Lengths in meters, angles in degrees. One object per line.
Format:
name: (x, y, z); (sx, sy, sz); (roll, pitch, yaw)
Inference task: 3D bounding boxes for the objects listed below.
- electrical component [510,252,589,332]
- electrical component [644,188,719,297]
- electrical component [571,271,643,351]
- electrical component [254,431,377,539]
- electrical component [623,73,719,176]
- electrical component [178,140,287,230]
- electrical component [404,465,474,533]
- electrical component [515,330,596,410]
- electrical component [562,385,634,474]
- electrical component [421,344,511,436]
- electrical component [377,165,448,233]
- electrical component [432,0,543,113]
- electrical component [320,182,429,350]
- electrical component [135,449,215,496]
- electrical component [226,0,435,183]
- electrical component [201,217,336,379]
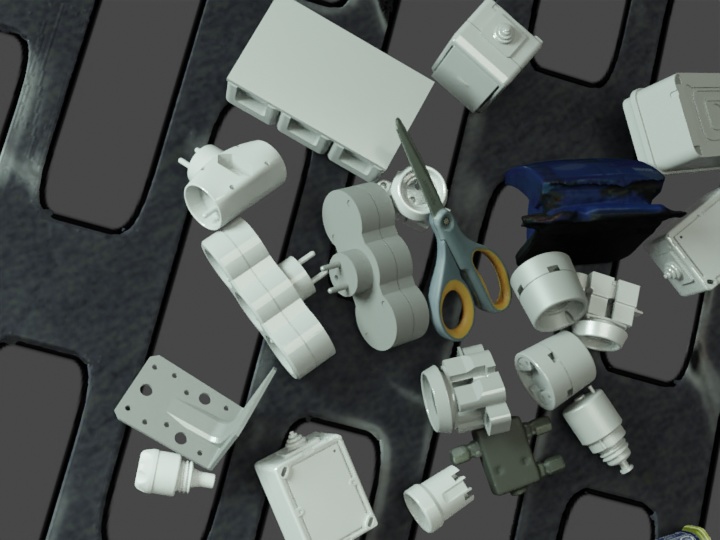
electrical component: (0.162, 0.020, 0.909); (0.055, 0.055, 0.047); (-13, 56, -11)
electrical component: (0.299, -0.021, 0.946); (0.096, 0.061, 0.061); (-37, 89, -13)
electrical component: (0.210, 0.038, 0.932); (0.066, 0.048, 0.055); (17, 71, -6)
electrical component: (-0.040, 0.172, 0.856); (0.062, 0.061, 0.096); (-25, 95, -25)
electrical component: (0.292, -0.127, 0.942); (0.113, 0.057, 0.078); (-8, 81, -39)
electrical component: (-0.116, -0.079, 0.892); (0.079, 0.043, 0.077); (32, 52, 25)
electrical component: (0.066, 0.188, 0.888); (0.046, 0.040, 0.040); (-30, 87, -19)
electrical component: (0.167, 0.084, 0.913); (0.047, 0.055, 0.055); (-29, 87, -16)
electrical component: (0.206, 0.138, 0.917); (0.040, 0.040, 0.078); (-33, 88, -13)
electrical component: (0.085, 0.103, 0.891); (0.057, 0.058, 0.078); (-12, 51, -8)
electrical component: (0.047, -0.062, 0.914); (0.066, 0.055, 0.048); (26, 78, -5)
electrical component: (0.107, -0.182, 0.922); (0.062, 0.096, 0.061); (41, 78, -1)
electrical component: (0.000, 0.000, 0.884); (0.074, 0.052, 0.138); (-16, 86, -37)
electrical component: (-0.147, 0.164, 0.859); (0.061, 0.035, 0.035); (11, 80, -10)
electrical component: (-0.028, -0.151, 0.913); (0.150, 0.062, 0.089); (29, 78, -4)
electrical component: (-0.062, 0.014, 0.886); (0.074, 0.052, 0.138); (-35, 88, -13)
